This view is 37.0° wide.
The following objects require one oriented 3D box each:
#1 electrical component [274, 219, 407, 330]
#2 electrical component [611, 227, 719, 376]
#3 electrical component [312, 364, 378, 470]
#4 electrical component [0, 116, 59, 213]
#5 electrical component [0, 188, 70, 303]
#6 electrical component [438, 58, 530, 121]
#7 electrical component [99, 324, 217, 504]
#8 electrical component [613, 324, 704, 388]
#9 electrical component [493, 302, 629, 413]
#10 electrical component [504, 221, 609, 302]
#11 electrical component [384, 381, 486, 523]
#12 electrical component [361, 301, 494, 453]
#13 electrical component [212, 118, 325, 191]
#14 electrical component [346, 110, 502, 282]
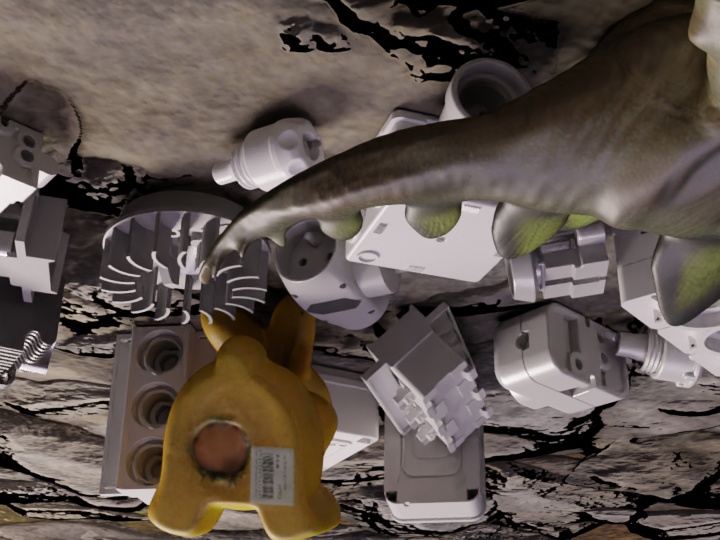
[{"bbox_3d":[0.000,0.000,0.666,0.079,0.043,0.077,-12,150,23],"label":"electrical component"},{"bbox_3d":[0.234,0.015,0.670,0.089,0.061,0.150,-20,147,34],"label":"electrical component"},{"bbox_3d":[-0.054,0.122,0.892,0.109,0.056,0.109,14,150,-24],"label":"electrical component"},{"bbox_3d":[-0.203,-0.052,0.568,0.066,0.048,0.055,24,137,-37],"label":"electrical component"},{"bbox_3d":[-0.209,-0.018,0.639,0.064,0.042,0.081,9,151,-8],"label":"electrical component"},{"bbox_3d":[0.058,-0.075,0.525,0.040,0.040,0.046,5,158,-9],"label":"electrical component"},{"bbox_3d":[-0.143,0.108,0.796,0.079,0.121,0.063,-3,155,7],"label":"electrical component"},{"bbox_3d":[0.215,0.057,0.775,0.062,0.048,0.048,9,153,-1],"label":"electrical component"},{"bbox_3d":[0.143,0.067,0.782,0.095,0.053,0.059,24,145,-38],"label":"electrical component"},{"bbox_3d":[0.117,-0.007,0.650,0.055,0.048,0.066,-9,152,3],"label":"electrical component"},{"bbox_3d":[0.061,0.144,0.871,0.078,0.113,0.057,-4,150,9],"label":"electrical component"},{"bbox_3d":[0.055,0.084,0.794,0.079,0.063,0.121,-42,150,-7],"label":"electrical component"},{"bbox_3d":[-0.051,-0.057,0.566,0.061,0.035,0.035,-13,150,30],"label":"electrical component"},{"bbox_3d":[0.044,-0.036,0.589,0.100,0.048,0.099,10,151,-18],"label":"electrical component"}]
